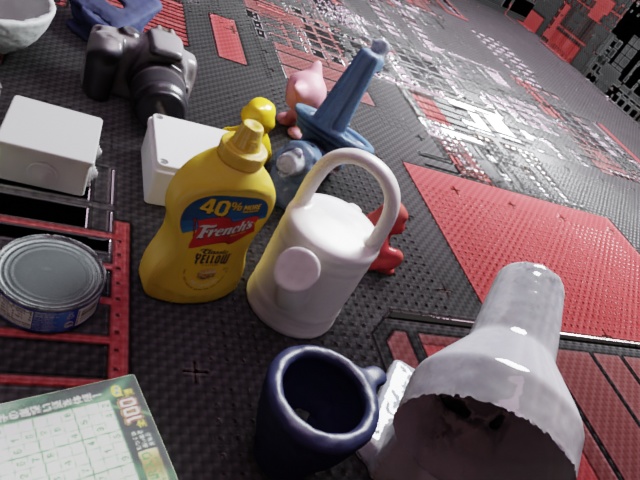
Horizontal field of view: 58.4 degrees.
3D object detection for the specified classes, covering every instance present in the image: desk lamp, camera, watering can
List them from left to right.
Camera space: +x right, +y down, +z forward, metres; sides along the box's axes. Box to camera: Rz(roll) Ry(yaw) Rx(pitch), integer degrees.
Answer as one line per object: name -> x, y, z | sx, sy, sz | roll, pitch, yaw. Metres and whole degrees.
camera -> -0.223, -0.211, 0.736 | 0.144, 0.100, 0.136 | 8, 40, -29
watering can -> 0.007, 0.003, 0.551 | 0.101, 0.194, 0.173 | 21, 35, -13
desk lamp -> 0.115, 0.126, 0.458 | 0.118, 0.213, 0.203 | 32, 34, 3

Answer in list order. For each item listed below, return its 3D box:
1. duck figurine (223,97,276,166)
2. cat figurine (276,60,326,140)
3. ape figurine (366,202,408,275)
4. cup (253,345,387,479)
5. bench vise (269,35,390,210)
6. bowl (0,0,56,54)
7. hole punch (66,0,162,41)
duck figurine -> -0.091, -0.149, 0.768 | 0.077, 0.086, 0.105 | 31, 34, 1
cat figurine -> -0.010, -0.218, 0.889 | 0.128, 0.117, 0.067 | -5, 47, -41
ape figurine -> 0.077, -0.009, 0.711 | 0.076, 0.092, 0.077 | 18, 36, -17
cup -> -0.005, 0.142, 0.454 | 0.118, 0.095, 0.091 | -10, 51, -44
bench vise -> 0.023, -0.139, 0.721 | 0.121, 0.219, 0.207 | 24, 34, -9
bowl -> -0.416, -0.276, 0.697 | 0.168, 0.074, 0.167 | 20, 35, -15
hole punch -> -0.302, -0.335, 0.844 | 0.108, 0.091, 0.101 | 37, 35, 10
